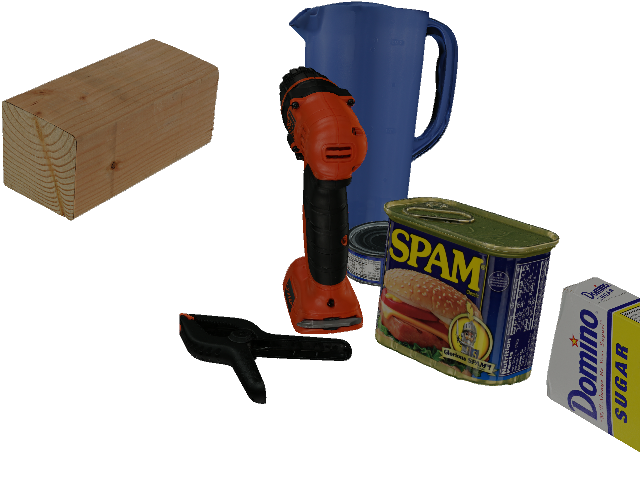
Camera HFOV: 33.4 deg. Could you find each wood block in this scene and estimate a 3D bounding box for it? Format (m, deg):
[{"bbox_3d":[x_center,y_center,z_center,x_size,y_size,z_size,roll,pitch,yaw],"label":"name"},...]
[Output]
[{"bbox_3d":[-0.197,-0.112,1.026,0.090,0.091,0.205,26,37,21],"label":"wood block"}]

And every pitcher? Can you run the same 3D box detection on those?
[{"bbox_3d":[0.054,-0.132,1.151,0.149,0.243,0.144,7,11,26],"label":"pitcher"}]

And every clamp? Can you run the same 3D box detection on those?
[{"bbox_3d":[-0.091,0.127,1.230,0.210,0.036,0.164,13,21,29],"label":"clamp"}]

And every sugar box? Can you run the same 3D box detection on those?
[{"bbox_3d":[0.236,0.102,0.722,0.048,0.093,0.176,-15,30,-38],"label":"sugar box"}]

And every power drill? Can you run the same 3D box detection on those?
[{"bbox_3d":[-0.003,-0.035,0.846,0.057,0.188,0.184,-4,23,-7],"label":"power drill"}]

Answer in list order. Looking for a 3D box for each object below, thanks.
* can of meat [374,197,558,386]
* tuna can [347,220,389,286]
[{"bbox_3d":[0.080,0.028,0.615,0.057,0.084,0.102,-10,22,-42],"label":"can of meat"},{"bbox_3d":[0.064,0.012,1.048,0.086,0.034,0.086,0,25,0],"label":"tuna can"}]
